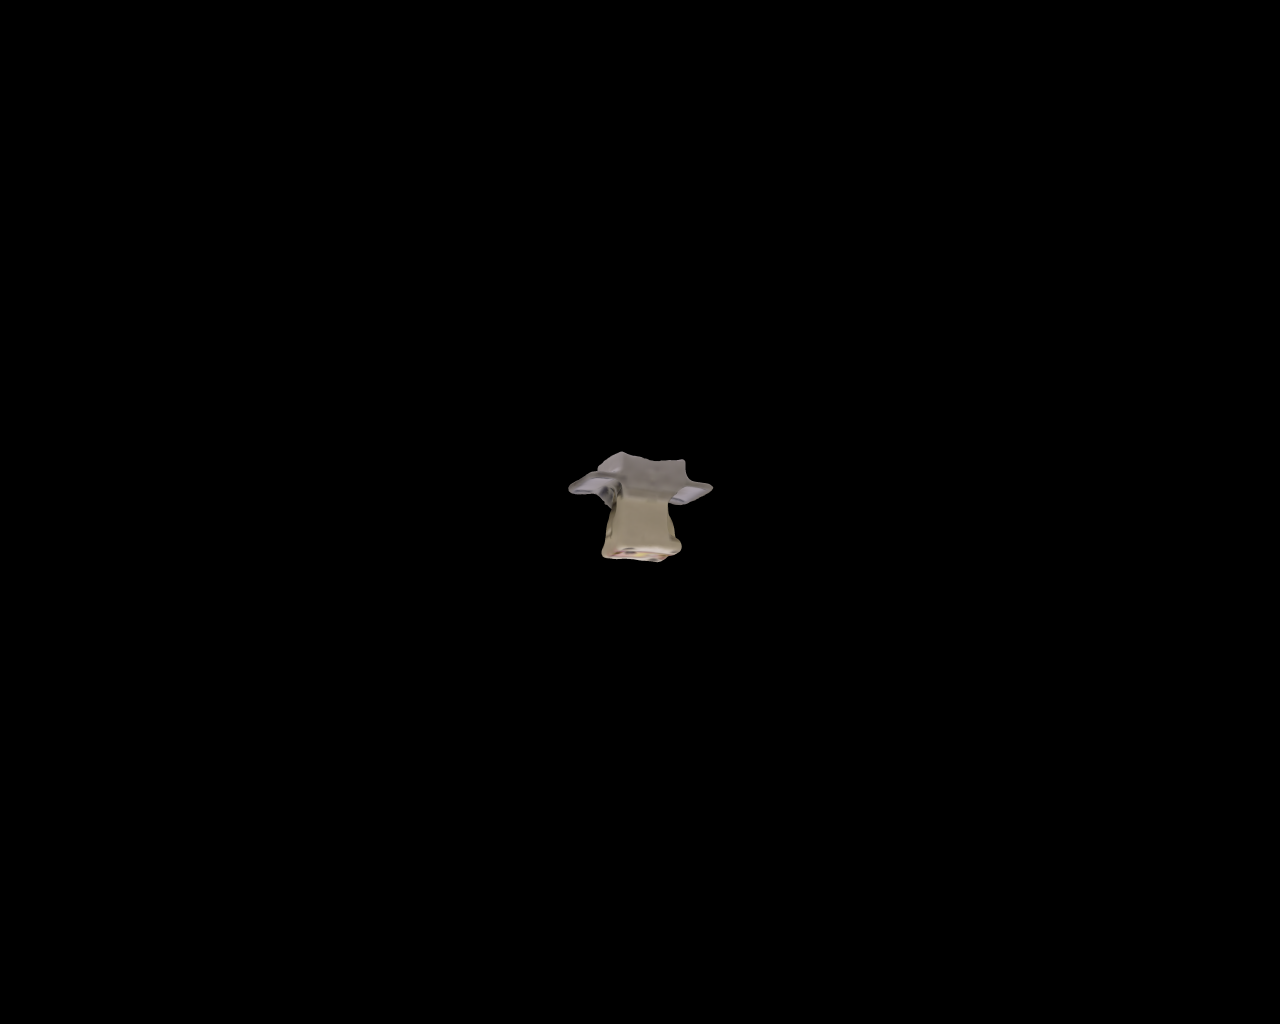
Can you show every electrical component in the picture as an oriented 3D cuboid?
[{"bbox_3d":[0.001,-0.003,0.650,0.081,0.064,0.042,6,-15,-22],"label":"electrical component"}]
